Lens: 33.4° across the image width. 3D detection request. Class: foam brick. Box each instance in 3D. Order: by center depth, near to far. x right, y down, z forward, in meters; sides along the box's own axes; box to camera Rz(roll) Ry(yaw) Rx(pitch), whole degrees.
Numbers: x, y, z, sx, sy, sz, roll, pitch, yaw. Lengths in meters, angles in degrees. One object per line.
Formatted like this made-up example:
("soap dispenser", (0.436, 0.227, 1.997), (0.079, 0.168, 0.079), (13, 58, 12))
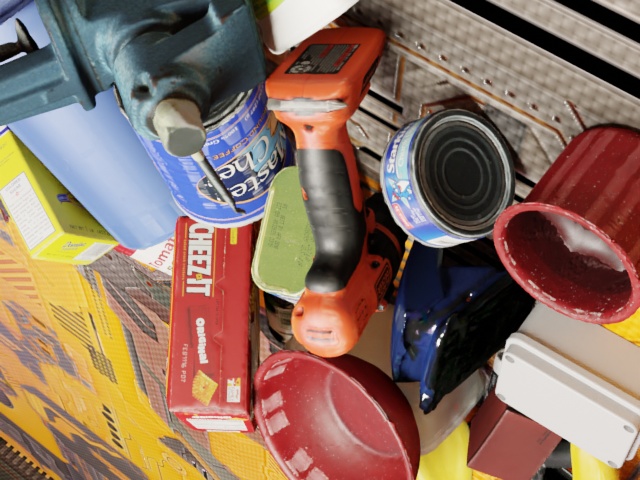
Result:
("foam brick", (0.158, 0.150, 0.856), (0.053, 0.051, 0.078), (21, 129, -4))

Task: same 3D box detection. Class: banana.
("banana", (0.208, 0.219, 0.868), (0.070, 0.037, 0.198), (32, 140, 19))

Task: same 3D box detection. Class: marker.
("marker", (0.146, 0.140, 0.897), (0.020, 0.020, 0.121), (28, 134, 25))

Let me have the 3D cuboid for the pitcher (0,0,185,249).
("pitcher", (-0.185, -0.113, 0.899), (0.242, 0.145, 0.149), (54, 164, -30))

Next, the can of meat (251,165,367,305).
("can of meat", (-0.005, 0.001, 0.805), (0.057, 0.102, 0.083), (8, 171, 23))

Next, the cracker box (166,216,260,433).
("cracker box", (-0.091, 0.083, 0.951), (0.072, 0.164, 0.214), (0, 166, -1))

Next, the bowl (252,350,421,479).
("bowl", (0.023, 0.145, 0.829), (0.162, 0.055, 0.162), (25, 131, 33))

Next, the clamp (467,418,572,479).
("clamp", (0.196, 0.185, 0.915), (0.172, 0.039, 0.120), (26, 133, 31))

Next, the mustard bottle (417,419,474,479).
("mustard bottle", (0.092, 0.191, 1.001), (0.192, 0.058, 0.096), (126, 131, -78))

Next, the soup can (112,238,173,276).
("soup can", (-0.173, -0.014, 1.042), (0.102, 0.068, 0.069), (26, 158, -19))

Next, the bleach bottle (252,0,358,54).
("bleach bottle", (-0.066, -0.234, 0.620), (0.250, 0.068, 0.103), (51, 152, -12))

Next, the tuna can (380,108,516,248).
("tuna can", (0.083, -0.040, 0.679), (0.086, 0.086, 0.034), (49, 151, -14))

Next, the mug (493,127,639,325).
("mug", (0.163, -0.004, 0.629), (0.093, 0.081, 0.117), (26, 149, 28))

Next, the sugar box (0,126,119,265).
("sugar box", (-0.257, -0.062, 0.966), (0.176, 0.048, 0.093), (60, -165, 15))

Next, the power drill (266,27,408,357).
("power drill", (0.021, -0.042, 0.713), (0.057, 0.184, 0.187), (1, 119, 18))

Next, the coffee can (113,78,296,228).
("coffee can", (-0.080, -0.084, 0.780), (0.103, 0.102, 0.140), (31, 164, 21))
